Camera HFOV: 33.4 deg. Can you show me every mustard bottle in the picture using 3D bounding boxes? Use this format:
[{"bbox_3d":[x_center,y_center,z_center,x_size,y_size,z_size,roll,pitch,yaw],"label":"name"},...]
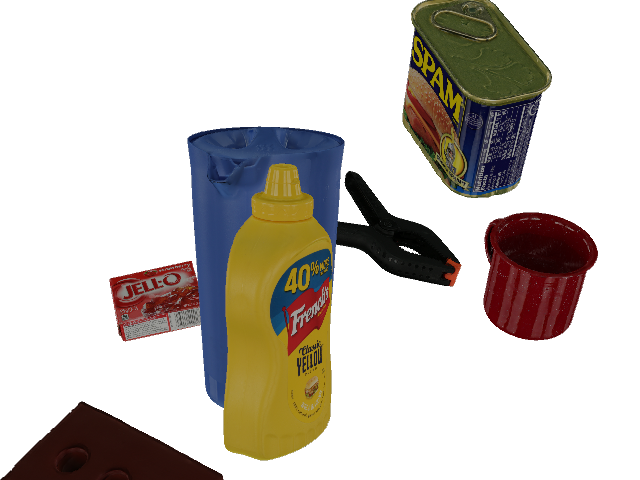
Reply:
[{"bbox_3d":[-0.027,0.044,0.721,0.058,0.192,0.096,10,17,31],"label":"mustard bottle"}]

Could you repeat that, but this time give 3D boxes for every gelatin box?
[{"bbox_3d":[-0.167,0.061,1.094,0.089,0.030,0.073,-12,40,-10],"label":"gelatin box"}]

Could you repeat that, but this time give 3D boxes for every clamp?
[{"bbox_3d":[0.066,-0.004,1.266,0.210,0.036,0.164,34,40,24],"label":"clamp"}]

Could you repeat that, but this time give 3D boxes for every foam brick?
[{"bbox_3d":[-0.081,0.114,0.436,0.078,0.051,0.052,21,45,25],"label":"foam brick"}]

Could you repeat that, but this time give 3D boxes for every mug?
[{"bbox_3d":[0.184,0.028,0.956,0.093,0.081,0.117,-17,42,-26],"label":"mug"}]

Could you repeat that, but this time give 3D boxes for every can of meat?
[{"bbox_3d":[0.092,-0.088,0.662,0.057,0.102,0.084,-14,-41,-16],"label":"can of meat"}]

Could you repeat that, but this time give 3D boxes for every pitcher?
[{"bbox_3d":[-0.043,0.021,0.943,0.149,0.243,0.145,-5,17,-21],"label":"pitcher"}]
